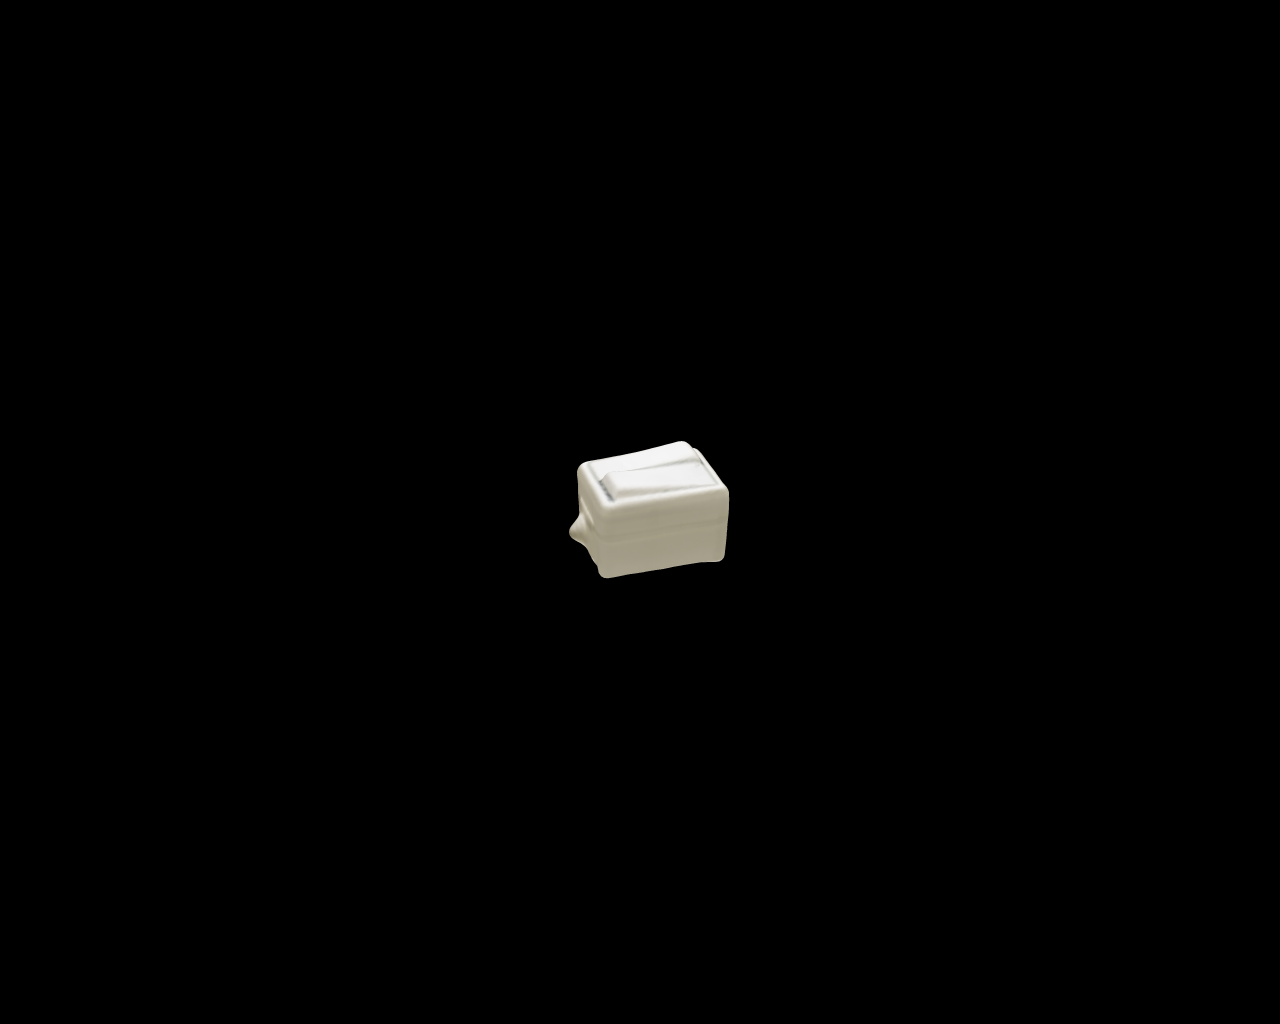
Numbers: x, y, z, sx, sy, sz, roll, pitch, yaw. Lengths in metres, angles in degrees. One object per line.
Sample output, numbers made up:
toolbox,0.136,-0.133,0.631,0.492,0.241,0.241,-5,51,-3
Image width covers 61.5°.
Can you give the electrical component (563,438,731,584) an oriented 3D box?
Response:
electrical component,0.001,-0.003,0.650,0.096,0.061,0.062,-8,32,-14
